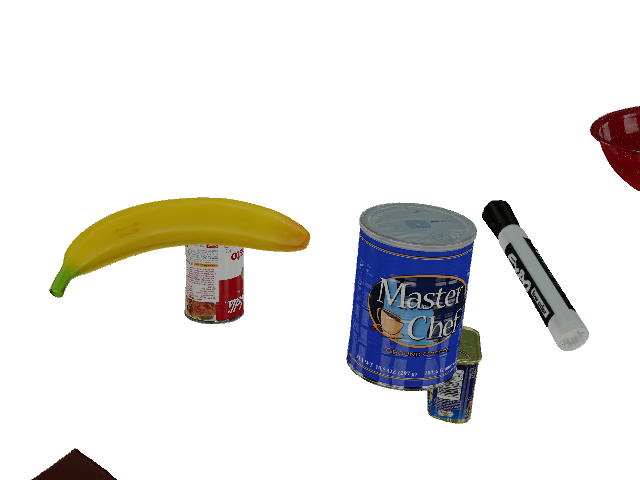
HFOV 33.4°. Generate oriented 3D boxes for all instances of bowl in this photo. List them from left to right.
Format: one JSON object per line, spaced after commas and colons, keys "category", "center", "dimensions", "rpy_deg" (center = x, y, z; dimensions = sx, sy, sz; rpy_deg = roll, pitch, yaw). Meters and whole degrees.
{"category": "bowl", "center": [0.329, -0.079, 0.974], "dimensions": [0.162, 0.055, 0.162], "rpy_deg": [-5, 22, 2]}

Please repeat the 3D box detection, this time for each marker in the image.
{"category": "marker", "center": [0.125, 0.016, 0.635], "dimensions": [0.020, 0.020, 0.121], "rpy_deg": [0, 40, -19]}

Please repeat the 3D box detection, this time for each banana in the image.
{"category": "banana", "center": [-0.110, -0.002, 0.818], "dimensions": [0.197, 0.069, 0.037], "rpy_deg": [-12, -28, -7]}

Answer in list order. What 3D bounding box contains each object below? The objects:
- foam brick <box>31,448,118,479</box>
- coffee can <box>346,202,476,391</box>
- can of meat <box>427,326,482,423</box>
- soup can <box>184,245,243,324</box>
{"category": "foam brick", "center": [-0.097, 0.139, 0.457], "dimensions": [0.078, 0.051, 0.052], "rpy_deg": [26, 45, 33]}
{"category": "coffee can", "center": [0.080, 0.049, 0.957], "dimensions": [0.103, 0.140, 0.103], "rpy_deg": [4, 22, -2]}
{"category": "can of meat", "center": [0.159, 0.159, 1.281], "dimensions": [0.057, 0.084, 0.102], "rpy_deg": [7, 19, 3]}
{"category": "soup can", "center": [-0.120, 0.035, 1.204], "dimensions": [0.068, 0.102, 0.068], "rpy_deg": [1, 18, -1]}
